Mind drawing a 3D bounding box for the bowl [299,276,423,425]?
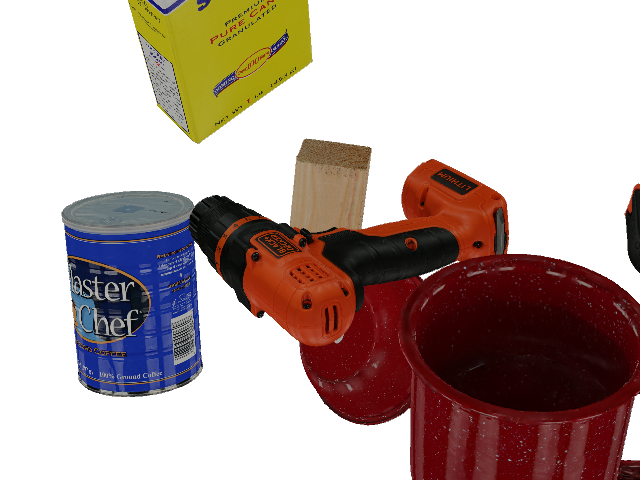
[{"bbox_3d":[0.033,0.092,1.013,0.162,0.162,0.055,0,-11,41],"label":"bowl"}]

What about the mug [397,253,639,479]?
[{"bbox_3d":[0.087,0.066,0.407,0.117,0.081,0.093,6,36,11],"label":"mug"}]

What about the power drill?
[{"bbox_3d":[0.019,-0.003,0.736,0.187,0.057,0.185,-18,32,-24],"label":"power drill"}]

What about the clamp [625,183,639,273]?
[{"bbox_3d":[0.266,0.024,0.694,0.120,0.039,0.171,-3,46,-21],"label":"clamp"}]

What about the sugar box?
[{"bbox_3d":[-0.053,-0.136,0.558,0.093,0.048,0.176,-39,-21,-17],"label":"sugar box"}]

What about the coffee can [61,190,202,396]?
[{"bbox_3d":[-0.149,0.040,0.857,0.103,0.140,0.103,-1,17,0],"label":"coffee can"}]

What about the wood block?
[{"bbox_3d":[0.007,-0.016,1.374,0.090,0.206,0.090,8,25,3],"label":"wood block"}]
